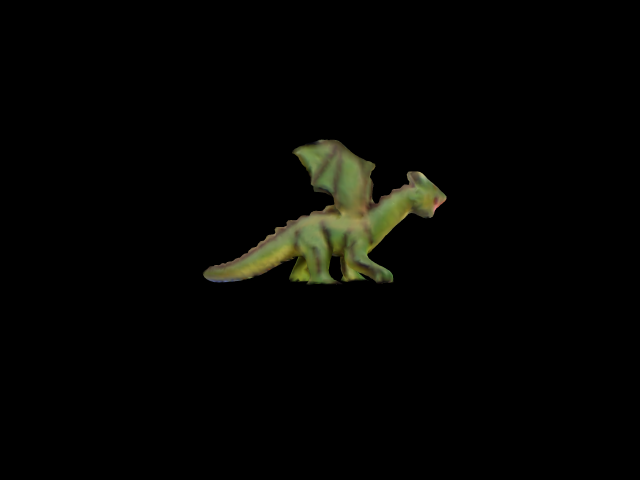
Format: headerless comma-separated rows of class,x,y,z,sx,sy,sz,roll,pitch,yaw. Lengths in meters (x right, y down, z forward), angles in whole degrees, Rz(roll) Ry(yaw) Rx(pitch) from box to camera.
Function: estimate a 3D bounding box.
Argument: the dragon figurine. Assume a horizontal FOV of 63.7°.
dragon figurine,0.003,-0.043,0.850,0.410,0.243,0.122,0,1,4
